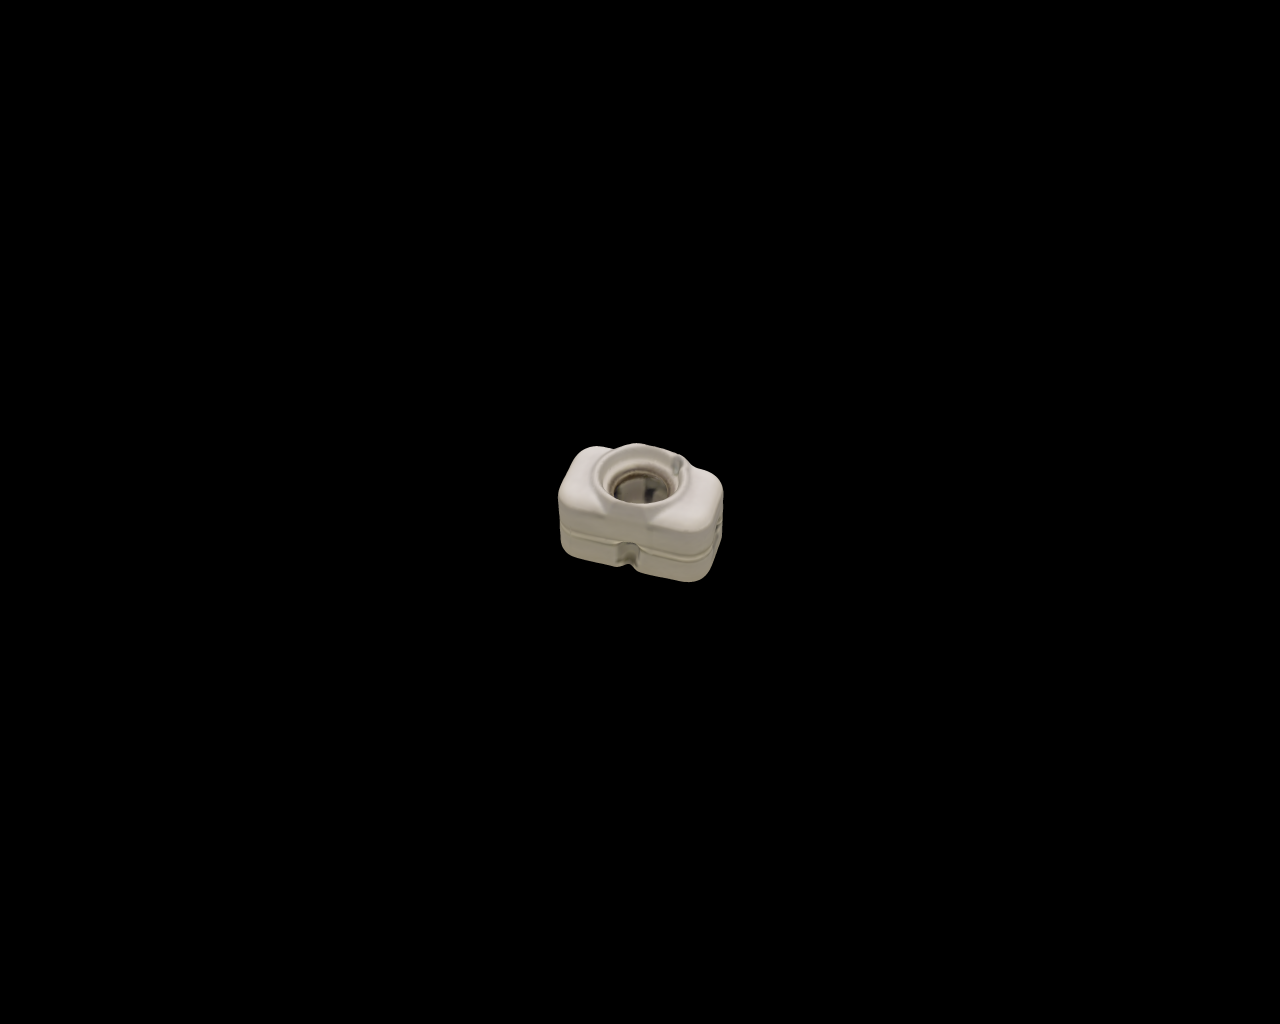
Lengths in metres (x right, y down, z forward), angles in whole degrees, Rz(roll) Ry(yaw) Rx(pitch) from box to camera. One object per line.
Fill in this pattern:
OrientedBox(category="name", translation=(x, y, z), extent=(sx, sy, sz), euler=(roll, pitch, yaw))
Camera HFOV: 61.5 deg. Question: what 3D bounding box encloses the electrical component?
OrientedBox(category="electrical component", translation=(0.001, -0.003, 0.650), extent=(0.095, 0.059, 0.054), euler=(13, 47, 12))
